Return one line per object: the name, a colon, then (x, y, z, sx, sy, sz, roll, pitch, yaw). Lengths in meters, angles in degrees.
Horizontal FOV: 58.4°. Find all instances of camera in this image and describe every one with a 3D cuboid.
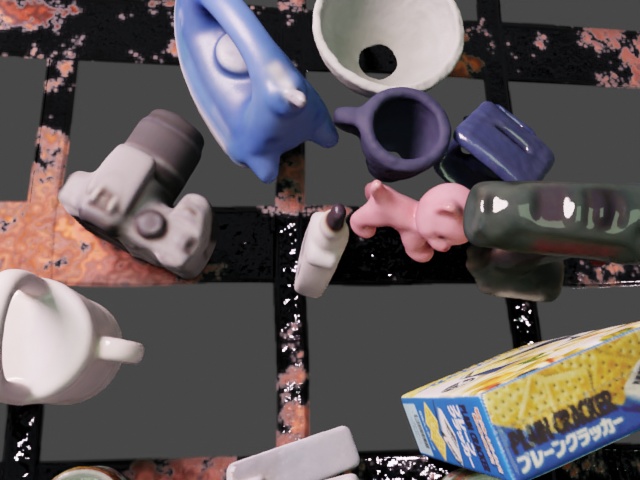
camera: (-0.156, -0.053, 0.554, 0.143, 0.100, 0.137, 27, 73, 1)

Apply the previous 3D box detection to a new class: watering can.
watering can: (-0.236, 0.082, 0.457, 0.173, 0.194, 0.101, -14, 77, -11)

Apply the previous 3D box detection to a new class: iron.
iron: (-0.084, -0.195, 0.581, 0.119, 0.141, 0.258, -33, 81, -14)

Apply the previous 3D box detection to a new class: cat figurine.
cat figurine: (0.104, -0.029, 0.571, 0.128, 0.117, 0.067, 22, 73, -1)

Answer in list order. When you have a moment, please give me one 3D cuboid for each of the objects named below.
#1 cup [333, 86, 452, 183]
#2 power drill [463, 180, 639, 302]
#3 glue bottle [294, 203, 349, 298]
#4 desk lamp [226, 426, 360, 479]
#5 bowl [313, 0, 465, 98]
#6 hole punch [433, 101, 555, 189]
cup: (0.067, -0.101, 0.599, 0.118, 0.095, 0.092, 12, 73, -4)
power drill: (0.233, 0.002, 0.532, 0.229, 0.208, 0.075, 7, 74, -5)
glue bottle: (0.005, 0.002, 0.521, 0.037, 0.173, 0.078, 14, 73, -3)
desk lamp: (-0.044, 0.219, 0.434, 0.203, 0.213, 0.118, -17, 77, -11)
bowl: (0.071, -0.221, 0.643, 0.167, 0.074, 0.167, 2, 74, -7)
hole punch: (0.192, -0.096, 0.615, 0.108, 0.091, 0.101, 41, 74, 5)
